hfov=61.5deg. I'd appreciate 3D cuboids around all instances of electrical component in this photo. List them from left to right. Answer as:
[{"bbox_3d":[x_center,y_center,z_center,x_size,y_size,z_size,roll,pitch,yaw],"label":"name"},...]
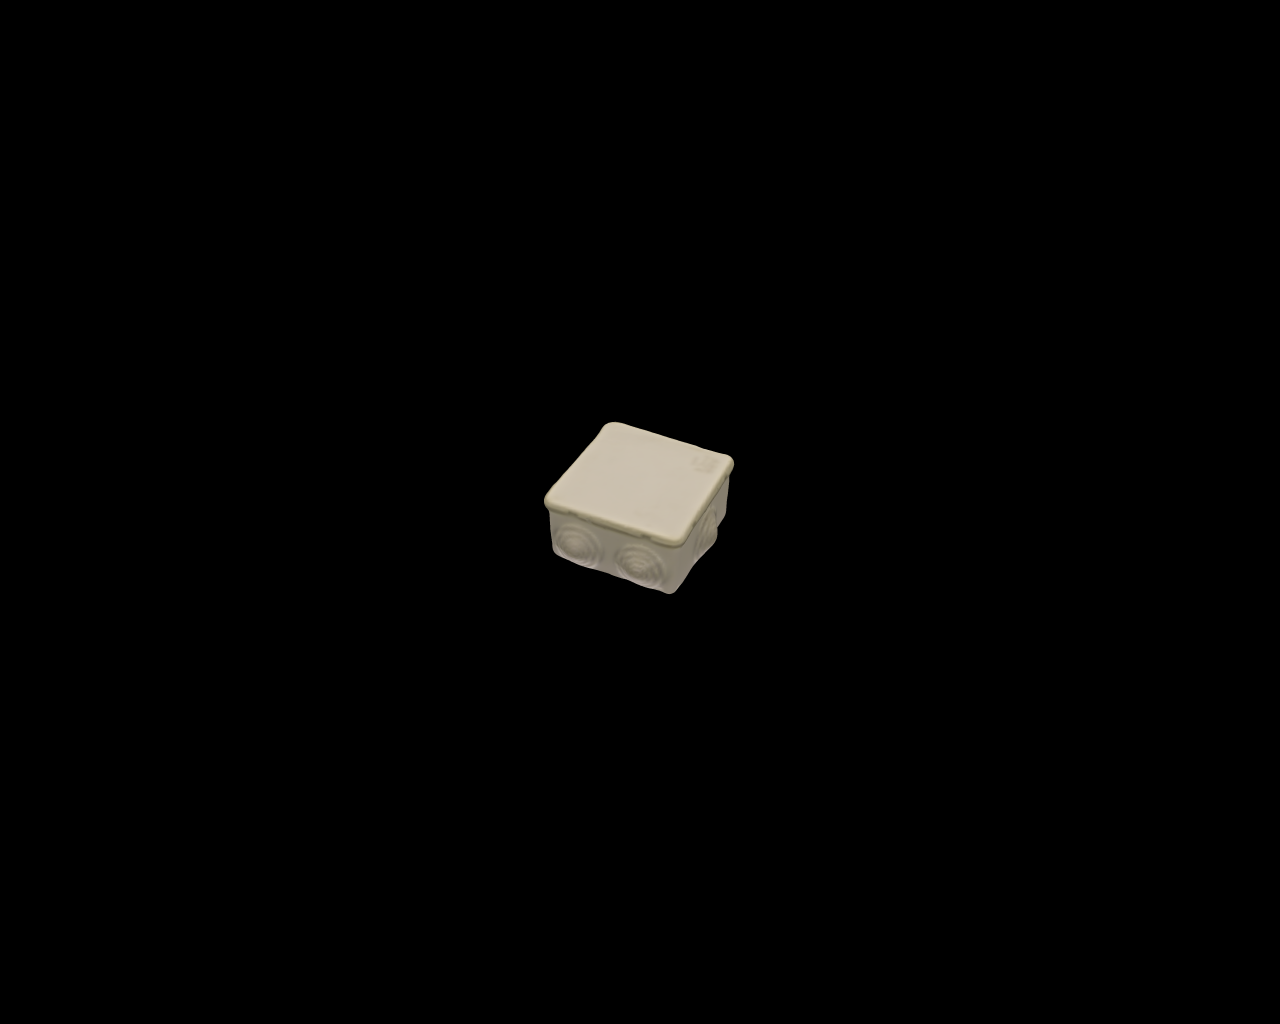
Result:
[{"bbox_3d":[0.001,-0.003,0.650,0.100,0.048,0.100,18,44,19],"label":"electrical component"}]
